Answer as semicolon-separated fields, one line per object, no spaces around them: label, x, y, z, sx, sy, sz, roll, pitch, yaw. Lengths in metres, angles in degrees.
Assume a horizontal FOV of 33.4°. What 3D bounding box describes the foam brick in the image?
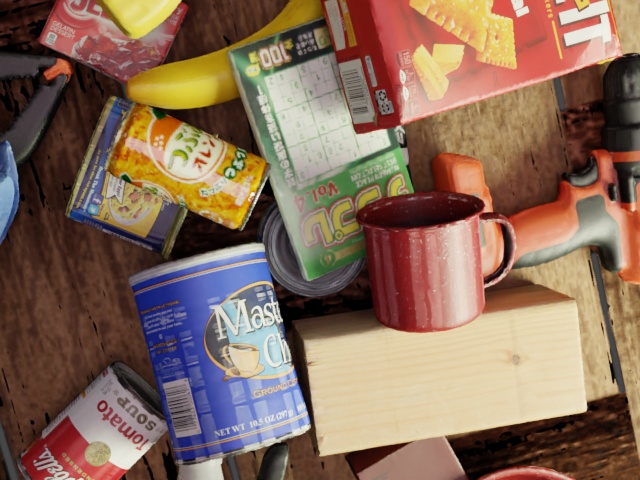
foam brick;0.068;0.182;0.851;0.078;0.051;0.053;-28;98;-4

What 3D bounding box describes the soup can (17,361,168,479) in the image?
soup can;-0.168;0.150;0.806;0.102;0.068;0.068;-45;100;-2

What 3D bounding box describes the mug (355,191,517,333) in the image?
mug;0.087;0.014;0.773;0.117;0.093;0.081;-11;108;-14

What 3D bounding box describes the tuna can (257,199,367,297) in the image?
tuna can;-0.005;0.001;0.829;0.086;0.034;0.086;-1;96;-8

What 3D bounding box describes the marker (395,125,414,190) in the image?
marker;0.057;-0.090;0.835;0.020;0.020;0.121;-9;97;-7

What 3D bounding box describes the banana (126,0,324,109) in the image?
banana;-0.051;-0.147;0.795;0.197;0.037;0.070;-42;80;-15

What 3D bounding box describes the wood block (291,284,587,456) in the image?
wood block;0.088;0.097;0.825;0.206;0.090;0.091;-8;96;-7

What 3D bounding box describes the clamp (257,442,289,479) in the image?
clamp;-0.048;0.243;0.847;0.171;0.039;0.120;-38;99;-2

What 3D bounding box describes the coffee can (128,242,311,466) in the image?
coffee can;-0.073;0.082;0.780;0.102;0.103;0.140;-15;86;-6

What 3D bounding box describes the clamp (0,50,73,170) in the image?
clamp;-0.281;-0.085;0.779;0.210;0.036;0.164;-36;100;1

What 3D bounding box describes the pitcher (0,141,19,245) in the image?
pitcher;-0.338;-0.033;0.702;0.243;0.149;0.145;30;128;-2

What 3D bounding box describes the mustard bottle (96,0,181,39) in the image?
mustard bottle;-0.087;-0.235;0.751;0.191;0.058;0.096;-39;89;-5

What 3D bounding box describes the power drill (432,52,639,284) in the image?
power drill;0.186;-0.045;0.838;0.187;0.057;0.184;-9;98;-7

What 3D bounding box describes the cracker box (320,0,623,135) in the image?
cracker box;0.107;-0.183;0.772;0.213;0.072;0.164;-19;100;-26

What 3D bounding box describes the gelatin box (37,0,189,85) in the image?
gelatin box;-0.153;-0.160;0.792;0.089;0.030;0.073;25;92;-10

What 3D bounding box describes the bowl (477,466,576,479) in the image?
bowl;0.151;0.251;0.865;0.162;0.055;0.162;-2;100;-11

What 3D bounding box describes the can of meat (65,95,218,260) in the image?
can of meat;-0.133;-0.048;0.794;0.084;0.057;0.102;22;93;-8
